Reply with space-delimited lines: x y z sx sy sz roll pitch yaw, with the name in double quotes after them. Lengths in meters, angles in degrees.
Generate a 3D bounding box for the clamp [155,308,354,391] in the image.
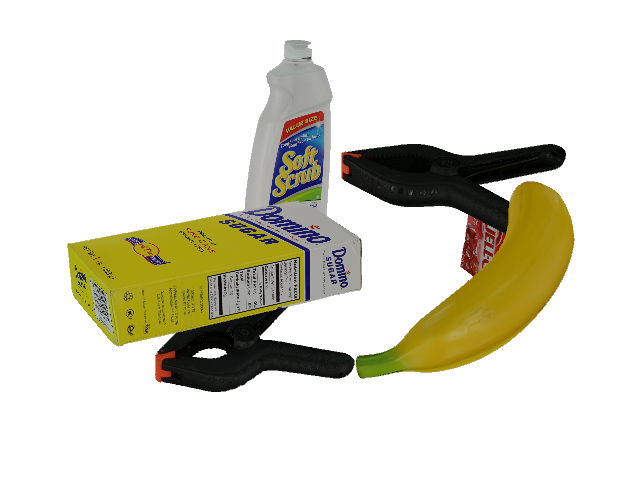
-0.066 0.084 0.948 0.171 0.039 0.120 -5 38 -17 "clamp"

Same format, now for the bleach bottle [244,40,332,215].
-0.039 -0.101 1.219 0.102 0.251 0.068 -5 21 -22 "bleach bottle"

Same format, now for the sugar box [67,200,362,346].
-0.070 0.017 0.715 0.176 0.048 0.093 -15 26 -25 "sugar box"

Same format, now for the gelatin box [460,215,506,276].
0.198 0.007 1.229 0.030 0.089 0.073 -12 32 -28 "gelatin box"

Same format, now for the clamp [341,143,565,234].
0.124 -0.061 0.994 0.210 0.036 0.164 12 33 21 "clamp"

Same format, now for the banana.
0.097 0.015 0.572 0.070 0.037 0.197 13 35 34 "banana"
